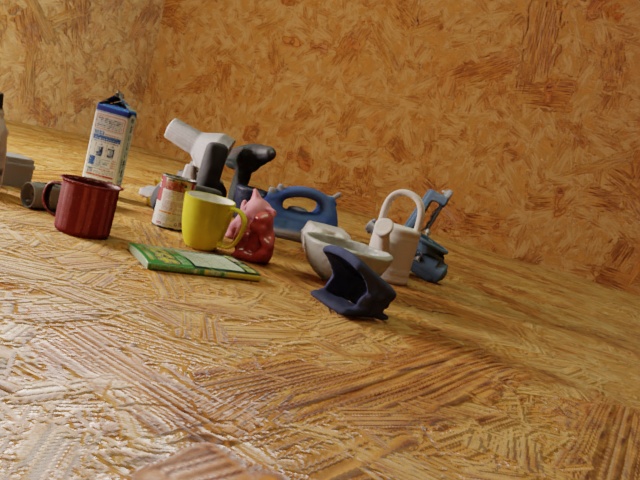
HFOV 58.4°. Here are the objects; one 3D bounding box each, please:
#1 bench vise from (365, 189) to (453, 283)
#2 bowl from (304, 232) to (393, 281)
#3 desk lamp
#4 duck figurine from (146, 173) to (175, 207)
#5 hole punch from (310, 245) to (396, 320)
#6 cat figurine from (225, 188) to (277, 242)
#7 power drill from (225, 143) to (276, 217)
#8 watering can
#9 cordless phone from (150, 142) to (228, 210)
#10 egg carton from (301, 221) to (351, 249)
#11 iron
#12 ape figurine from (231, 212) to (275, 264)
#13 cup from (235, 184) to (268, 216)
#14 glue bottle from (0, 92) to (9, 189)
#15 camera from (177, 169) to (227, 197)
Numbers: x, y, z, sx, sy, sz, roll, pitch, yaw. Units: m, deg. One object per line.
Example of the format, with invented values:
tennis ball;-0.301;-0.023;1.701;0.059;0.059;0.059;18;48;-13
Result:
bench vise;0.217;-0.026;1.337;0.207;0.220;0.121;15;7;-5
bowl;0.043;0.042;1.035;0.167;0.075;0.167;15;7;-2
desk lamp;-0.340;-0.195;1.490;0.203;0.213;0.118;14;7;-6
duck figurine;-0.351;-0.114;1.354;0.105;0.086;0.077;8;10;-43
hole punch;0.053;0.061;0.848;0.101;0.091;0.108;10;9;-34
cat figurine;-0.138;-0.047;1.162;0.067;0.118;0.127;11;8;-29
power drill;-0.205;-0.166;1.571;0.076;0.208;0.228;10;9;-38
watering can;0.160;-0.010;1.197;0.101;0.194;0.173;16;7;4
cordless phone;-0.280;-0.133;1.254;0.148;0.185;0.093;10;9;-37
egg carton;0.012;0.005;1.274;0.107;0.069;0.150;14;7;-10
iron;-0.062;-0.075;1.439;0.259;0.141;0.118;11;8;-28
ape figurine;-0.109;-0.006;1.016;0.076;0.092;0.077;8;10;-45
cup;-0.177;-0.087;1.479;0.092;0.095;0.117;10;9;-33
glue bottle;-0.562;-0.168;0.981;0.037;0.173;0.078;14;7;-9
camera;-0.335;-0.158;1.666;0.144;0.101;0.136;10;9;-34
